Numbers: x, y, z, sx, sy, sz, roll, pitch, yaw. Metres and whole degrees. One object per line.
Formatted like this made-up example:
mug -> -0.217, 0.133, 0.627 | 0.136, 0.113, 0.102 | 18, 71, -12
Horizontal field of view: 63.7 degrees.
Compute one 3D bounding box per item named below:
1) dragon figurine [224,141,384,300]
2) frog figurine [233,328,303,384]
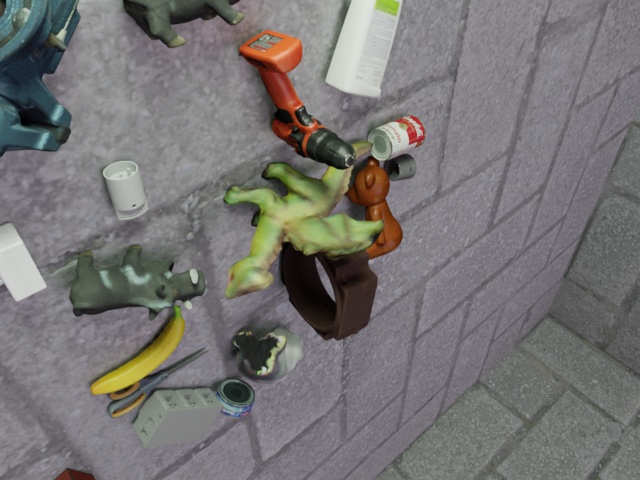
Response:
dragon figurine -> 0.003, -0.043, 0.850 | 0.415, 0.246, 0.119 | -33, 137, -22
frog figurine -> -0.099, 0.248, 1.105 | 0.137, 0.125, 0.157 | -21, 158, 13
